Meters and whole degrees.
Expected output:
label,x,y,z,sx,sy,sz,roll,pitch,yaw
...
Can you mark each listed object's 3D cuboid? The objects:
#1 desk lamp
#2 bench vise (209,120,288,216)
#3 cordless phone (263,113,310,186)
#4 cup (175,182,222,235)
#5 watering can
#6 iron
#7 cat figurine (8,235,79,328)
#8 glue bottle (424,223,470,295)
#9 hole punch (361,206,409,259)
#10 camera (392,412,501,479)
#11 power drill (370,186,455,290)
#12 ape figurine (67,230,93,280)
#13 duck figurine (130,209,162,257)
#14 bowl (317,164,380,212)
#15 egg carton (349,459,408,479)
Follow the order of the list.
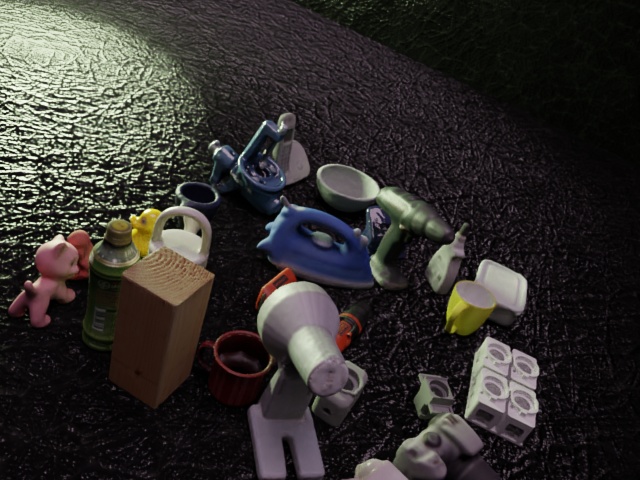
label,x,y,z,sx,sy,sz,roll,pitch,yaw
desk lamp,-0.027,0.196,0.815,0.118,0.213,0.203,6,36,-22
bench vise,-0.159,-0.181,1.281,0.207,0.220,0.121,20,33,-1
cordless phone,-0.073,-0.235,1.438,0.094,0.185,0.148,33,35,18
cup,-0.257,-0.051,1.154,0.091,0.095,0.118,24,33,5
watering can,-0.240,0.020,0.969,0.101,0.194,0.172,4,36,-23
iron,0.011,0.004,1.179,0.258,0.141,0.118,19,33,-4
cat figurine,-0.422,0.053,0.892,0.067,0.118,0.128,21,33,0
glue bottle,0.288,0.034,1.260,0.037,0.173,0.078,5,36,-23
hole punch,0.156,-0.018,1.338,0.109,0.091,0.101,6,36,-22
camera,0.198,0.336,0.842,0.144,0.101,0.136,-15,47,-42
power drill,0.180,0.000,1.217,0.076,0.208,0.229,-3,40,-31
ape figurine,-0.410,0.023,0.965,0.077,0.092,0.076,31,34,16
duck figurine,-0.313,-0.018,1.083,0.105,0.086,0.077,9,35,-17
bowl,0.063,-0.119,1.448,0.167,0.075,0.167,15,33,-10
egg carton,0.091,0.369,0.763,0.150,0.069,0.107,39,37,25
